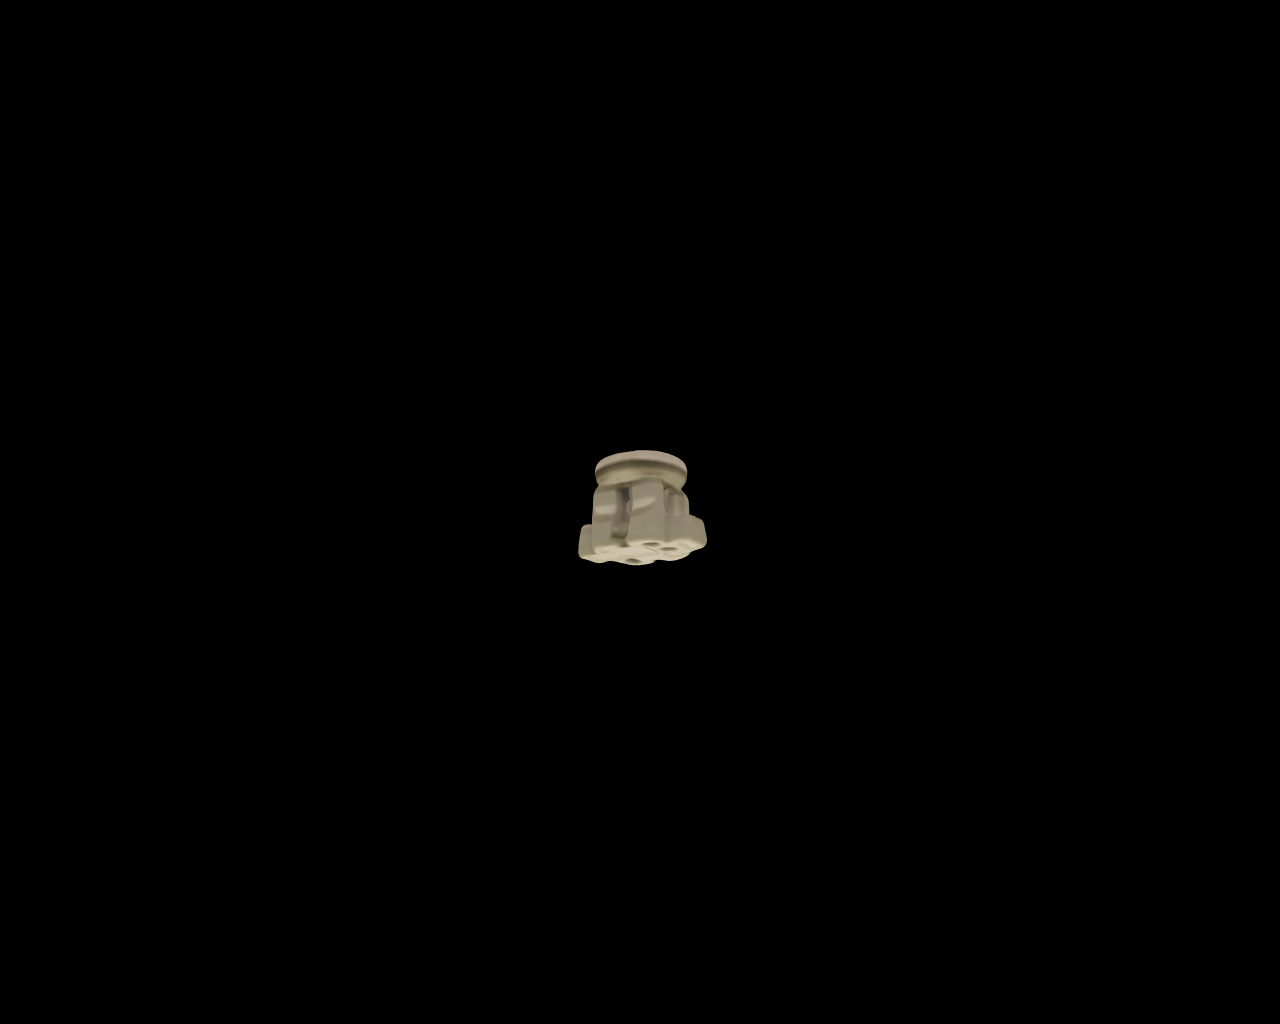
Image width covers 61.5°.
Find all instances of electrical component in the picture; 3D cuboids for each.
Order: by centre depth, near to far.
[{"bbox_3d":[0.001,-0.003,0.650,0.078,0.057,0.058,-9,-19,29],"label":"electrical component"}]
